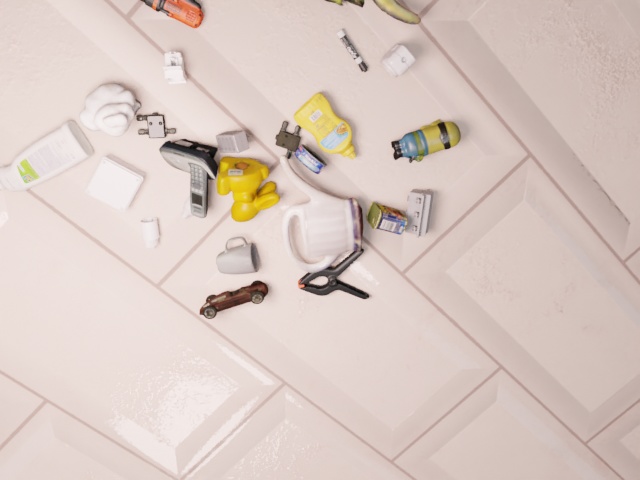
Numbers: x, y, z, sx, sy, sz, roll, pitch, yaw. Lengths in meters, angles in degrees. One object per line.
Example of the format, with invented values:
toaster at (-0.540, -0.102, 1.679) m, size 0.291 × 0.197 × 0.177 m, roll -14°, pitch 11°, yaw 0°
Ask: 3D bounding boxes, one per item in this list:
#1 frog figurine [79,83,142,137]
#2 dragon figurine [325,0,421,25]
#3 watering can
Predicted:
frog figurine at (-0.498, -0.301, 1.208) m, size 0.137 × 0.121 × 0.162 m, roll -20°, pitch 20°, yaw 0°
dragon figurine at (0.070, -0.668, 1.189) m, size 0.409 × 0.241 × 0.123 m, roll 13°, pitch 9°, yaw -13°
watering can at (0.004, -0.069, 1.378) m, size 0.224 × 0.341 × 0.106 m, roll -8°, pitch 24°, yaw -6°
